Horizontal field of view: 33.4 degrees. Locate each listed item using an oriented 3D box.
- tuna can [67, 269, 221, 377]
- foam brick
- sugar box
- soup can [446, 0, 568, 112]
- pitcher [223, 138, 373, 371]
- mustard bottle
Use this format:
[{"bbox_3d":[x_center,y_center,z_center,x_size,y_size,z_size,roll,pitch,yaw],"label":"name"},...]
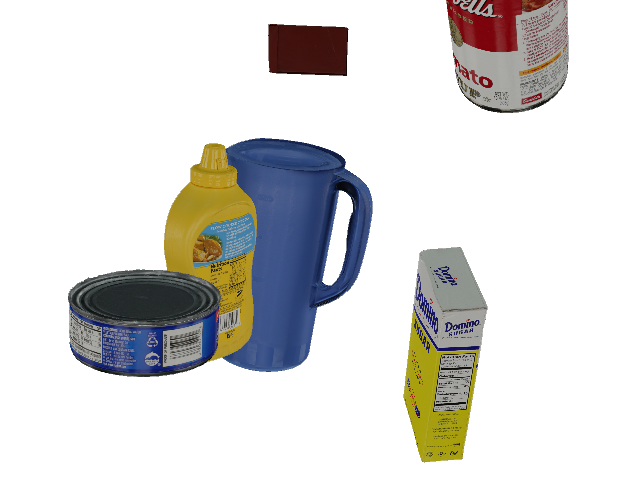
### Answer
[{"bbox_3d":[-0.100,0.046,0.609,0.086,0.034,0.086,3,17,-1],"label":"tuna can"},{"bbox_3d":[-0.014,-0.202,1.131,0.078,0.051,0.053,0,12,-12],"label":"foam brick"},{"bbox_3d":[0.108,0.103,0.956,0.048,0.176,0.093,-5,34,-7],"label":"sugar box"},{"bbox_3d":[0.106,-0.130,0.602,0.068,0.068,0.102,0,-36,13],"label":"soup can"},{"bbox_3d":[-0.043,0.018,1.164,0.144,0.243,0.149,0,19,-22],"label":"pitcher"},{"bbox_3d":[-0.098,0.008,0.952,0.058,0.192,0.096,19,23,36],"label":"mustard bottle"}]
